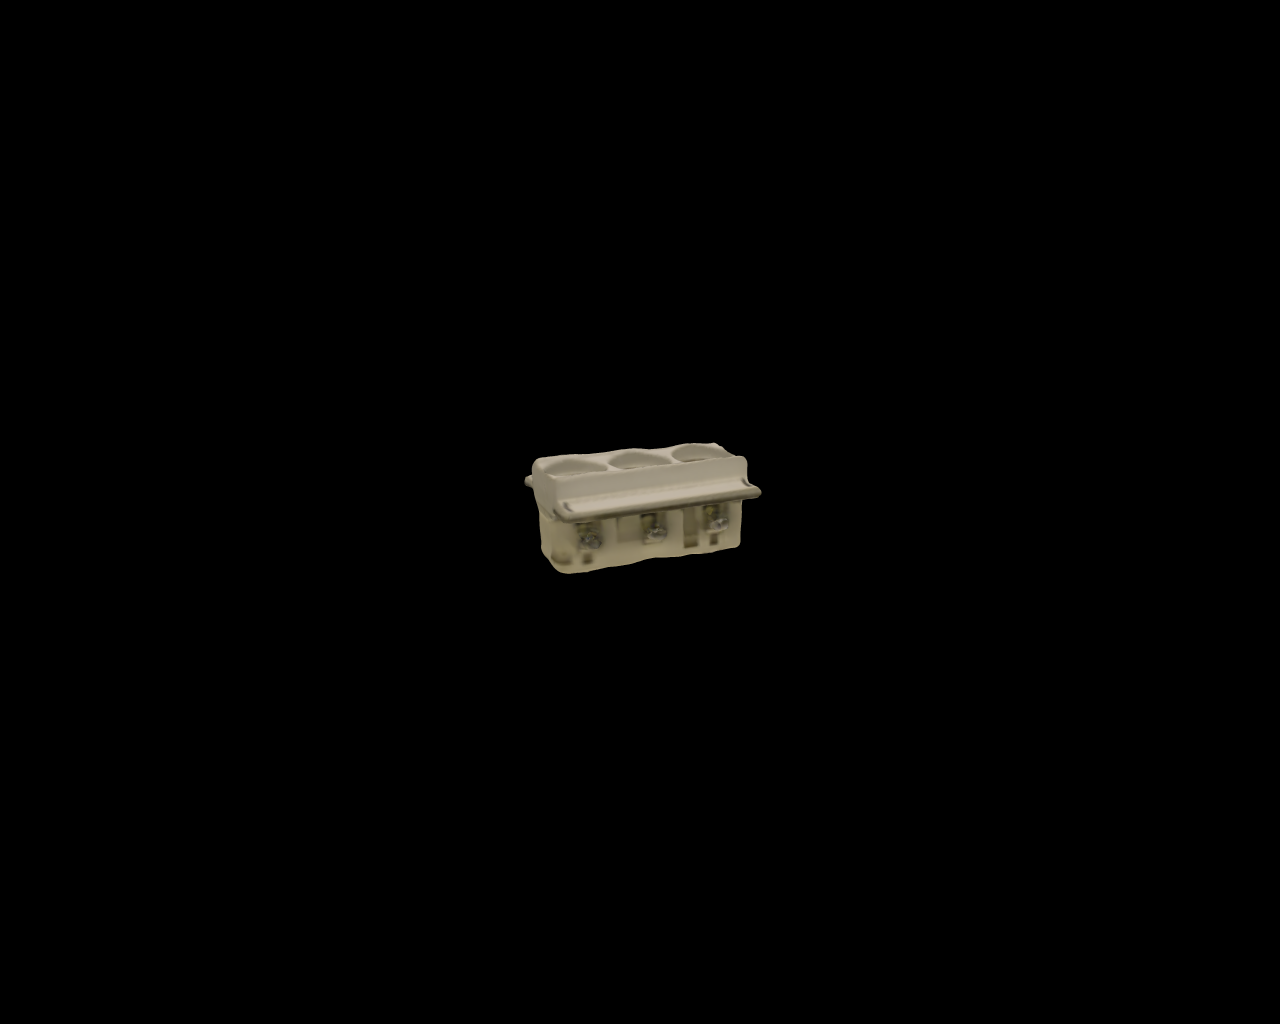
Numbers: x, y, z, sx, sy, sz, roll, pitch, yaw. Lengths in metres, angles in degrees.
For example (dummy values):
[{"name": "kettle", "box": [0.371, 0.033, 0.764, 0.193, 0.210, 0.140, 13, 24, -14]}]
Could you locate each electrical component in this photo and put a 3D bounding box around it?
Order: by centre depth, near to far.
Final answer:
[{"name": "electrical component", "box": [0.001, -0.003, 0.650, 0.121, 0.063, 0.079, -7, 20, -20]}]
